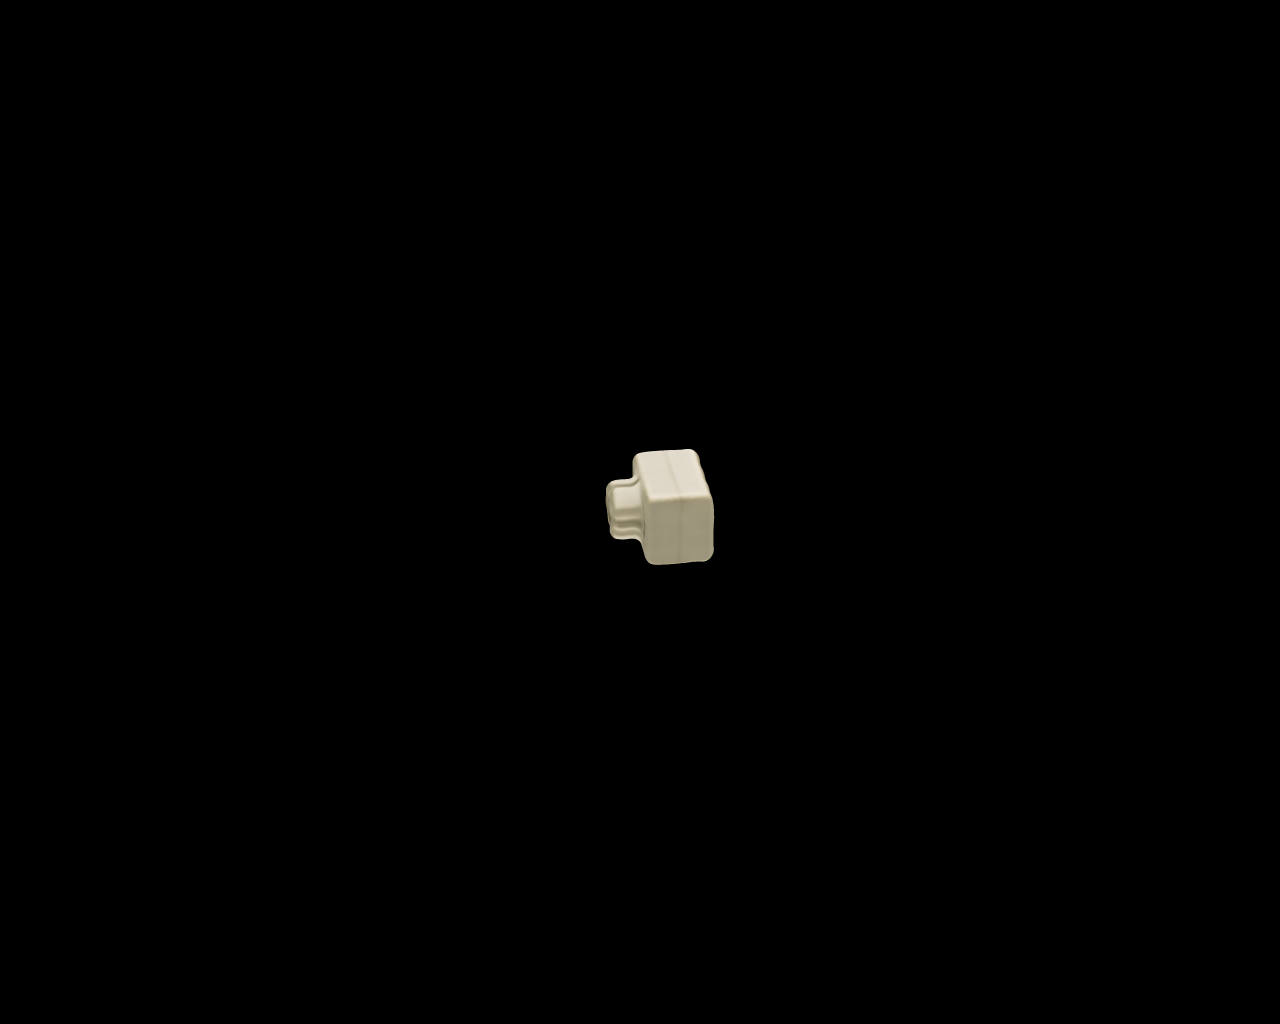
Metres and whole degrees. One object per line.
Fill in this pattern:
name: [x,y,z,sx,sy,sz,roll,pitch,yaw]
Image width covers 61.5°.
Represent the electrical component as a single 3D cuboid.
electrical component: [0.001,-0.003,0.650,0.077,0.047,0.066,-4,30,-6]
